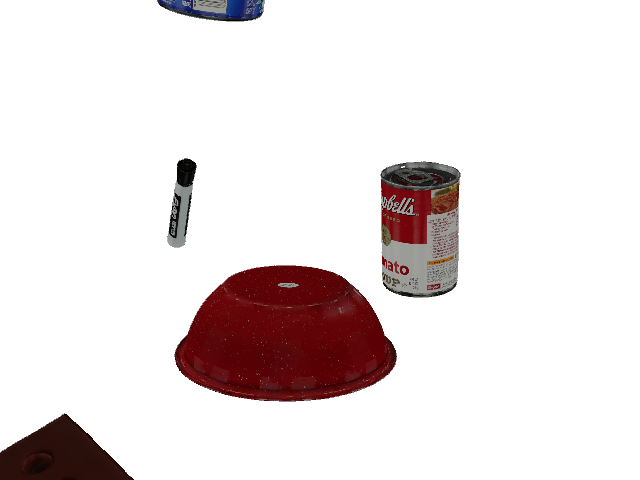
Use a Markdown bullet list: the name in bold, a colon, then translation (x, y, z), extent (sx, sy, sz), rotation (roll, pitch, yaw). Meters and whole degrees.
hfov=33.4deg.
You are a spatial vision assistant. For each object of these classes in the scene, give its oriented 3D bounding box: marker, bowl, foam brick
- **marker**: translation (-0.139, -0.037, 1.072), extent (0.020, 0.020, 0.121), rotation (0, -40, -15)
- **bowl**: translation (-0.024, 0.057, 0.767), extent (0.162, 0.055, 0.162), rotation (1, 17, 0)
- **foam brick**: translation (-0.112, 0.128, 0.481), extent (0.052, 0.051, 0.078), rotation (-31, 44, -31)

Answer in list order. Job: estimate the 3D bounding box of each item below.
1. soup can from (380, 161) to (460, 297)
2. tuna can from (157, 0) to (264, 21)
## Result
- **soup can**: translation (0.086, -0.010, 0.924), extent (0.068, 0.102, 0.068), rotation (-2, 22, 0)
- **tuna can**: translation (-0.084, -0.197, 0.831), extent (0.086, 0.034, 0.086), rotation (8, 24, -4)
